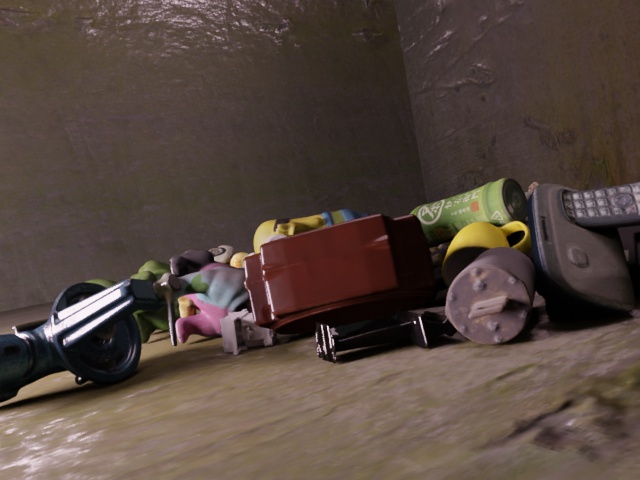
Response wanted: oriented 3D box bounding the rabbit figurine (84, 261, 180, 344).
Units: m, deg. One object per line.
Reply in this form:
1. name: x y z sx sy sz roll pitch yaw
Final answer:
1. rabbit figurine: -0.307 0.110 0.879 0.170 0.121 0.159 5 13 -38

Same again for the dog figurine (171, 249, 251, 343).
1. dog figurine: -0.108 0.076 0.800 0.219 0.108 0.192 -5 21 -8

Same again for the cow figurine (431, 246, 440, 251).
1. cow figurine: 0.161 0.019 1.035 0.127 0.085 0.195 -10 32 -29

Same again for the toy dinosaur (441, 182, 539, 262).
1. toy dinosaur: 0.303 0.012 0.816 0.192 0.131 0.405 -27 8 4

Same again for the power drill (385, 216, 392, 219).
1. power drill: 0.049 0.041 0.903 0.207 0.086 0.232 -31 -8 41

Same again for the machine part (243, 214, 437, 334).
1. machine part: 0.030 0.048 0.618 0.202 0.087 0.201 -13 -15 10

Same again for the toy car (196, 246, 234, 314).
1. toy car: -0.190 0.077 0.974 0.056 0.073 0.202 2 26 0

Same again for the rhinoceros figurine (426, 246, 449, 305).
1. rhinoceros figurine: 0.164 0.056 0.813 0.112 0.073 0.190 -20 -2 25

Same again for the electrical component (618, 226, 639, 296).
1. electrical component: 0.325 0.008 0.631 0.115 0.058 0.134 -5 38 33

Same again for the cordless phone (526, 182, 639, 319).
1. cordless phone: 0.307 0.002 0.529 0.184 0.147 0.088 -10 -43 23

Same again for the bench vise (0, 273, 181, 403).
1. bench vise: -0.259 0.095 0.571 0.241 0.129 0.223 -28 -25 19

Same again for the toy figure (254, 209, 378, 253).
1. toy figure: -0.001 0.001 0.749 0.180 0.082 0.089 -13 9 -11

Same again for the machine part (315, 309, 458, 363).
1. machine part: 0.065 0.093 0.546 0.139 0.039 0.084 -8 7 -7

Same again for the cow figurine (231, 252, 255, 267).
1. cow figurine: -0.074 0.042 0.978 0.167 0.068 0.098 -18 29 -17

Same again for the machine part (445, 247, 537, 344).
1. machine part: 0.184 0.052 0.563 0.079 0.079 0.243 -9 2 24
